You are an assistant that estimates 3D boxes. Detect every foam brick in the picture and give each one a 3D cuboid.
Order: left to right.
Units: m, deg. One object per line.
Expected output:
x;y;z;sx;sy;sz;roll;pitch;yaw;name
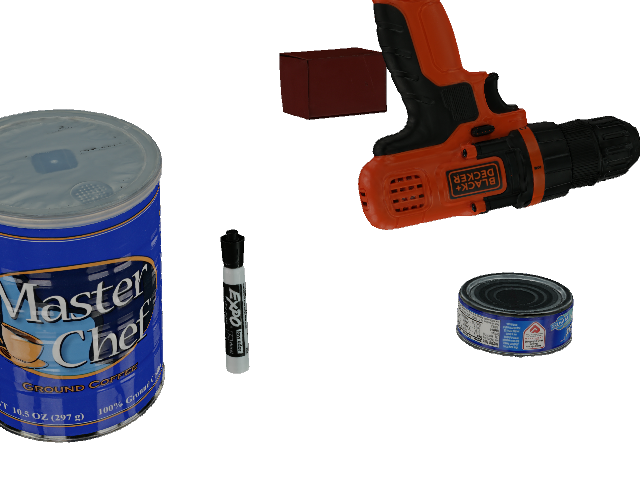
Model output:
0.011;-0.133;0.903;0.078;0.051;0.053;-9;19;-26;foam brick

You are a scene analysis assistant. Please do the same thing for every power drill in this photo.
0.102;-0.110;0.662;0.184;0.187;0.057;-13;7;-9;power drill

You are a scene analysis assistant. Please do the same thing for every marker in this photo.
-0.068;0.049;0.847;0.020;0.121;0.020;-1;23;0;marker

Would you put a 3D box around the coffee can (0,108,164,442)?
-0.132;0.018;0.551;0.103;0.140;0.103;3;34;-2;coffee can

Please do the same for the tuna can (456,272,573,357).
0.145;0.054;0.795;0.086;0.034;0.086;-1;19;0;tuna can
